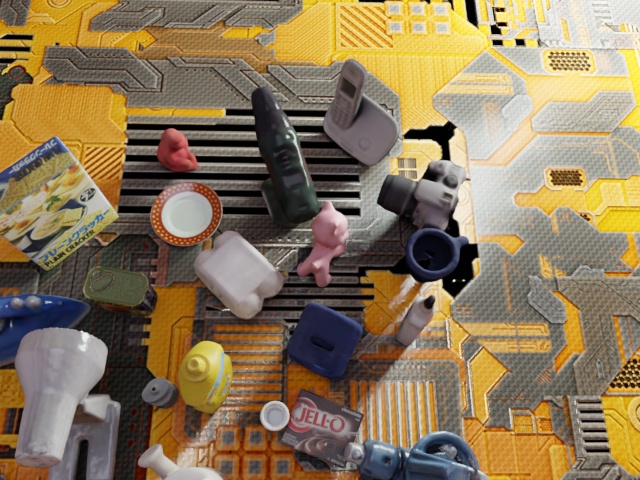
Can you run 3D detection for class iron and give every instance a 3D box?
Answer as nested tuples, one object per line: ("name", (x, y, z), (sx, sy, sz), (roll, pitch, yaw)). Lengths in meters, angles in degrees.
("iron", (-0.515, 0.127, 0.911), (0.258, 0.141, 0.118), (-17, 70, -8))

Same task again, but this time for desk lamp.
("desk lamp", (-0.365, 0.248, 0.830), (0.118, 0.213, 0.203), (-2, 69, -3))

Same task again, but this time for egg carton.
("egg carton", (-0.142, 0.060, 0.990), (0.150, 0.069, 0.107), (41, 73, 13))

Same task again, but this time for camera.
("camera", (0.183, -0.088, 1.043), (0.136, 0.101, 0.143), (22, 69, 6))

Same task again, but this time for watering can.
("watering can", (-0.189, 0.367, 0.800), (0.172, 0.194, 0.101), (26, 70, 8))

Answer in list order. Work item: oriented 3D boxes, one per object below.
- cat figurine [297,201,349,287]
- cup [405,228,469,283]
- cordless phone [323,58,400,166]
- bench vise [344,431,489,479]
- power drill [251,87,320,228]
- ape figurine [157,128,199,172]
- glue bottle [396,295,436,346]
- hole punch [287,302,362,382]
("cat figurine", (0.009, 0.004, 0.992), (0.067, 0.118, 0.128), (22, 69, 7))
("cup", (0.199, 0.032, 1.000), (0.118, 0.095, 0.091), (-23, 71, -10))
("cordless phone", (0.081, -0.235, 1.052), (0.147, 0.185, 0.094), (38, 72, 12))
("bench vise", (0.142, 0.337, 0.811), (0.207, 0.220, 0.121), (-4, 69, -3))
("power drill", (-0.065, -0.118, 0.988), (0.076, 0.208, 0.229), (-20, 70, -9))
("ape figurine", (-0.269, -0.172, 1.064), (0.076, 0.092, 0.078), (5, 68, 0))
("glue bottle", (0.162, 0.119, 0.922), (0.037, 0.173, 0.078), (29, 70, 10))
("hole punch", (0.008, 0.169, 0.941), (0.108, 0.091, 0.101), (25, 70, 8))
